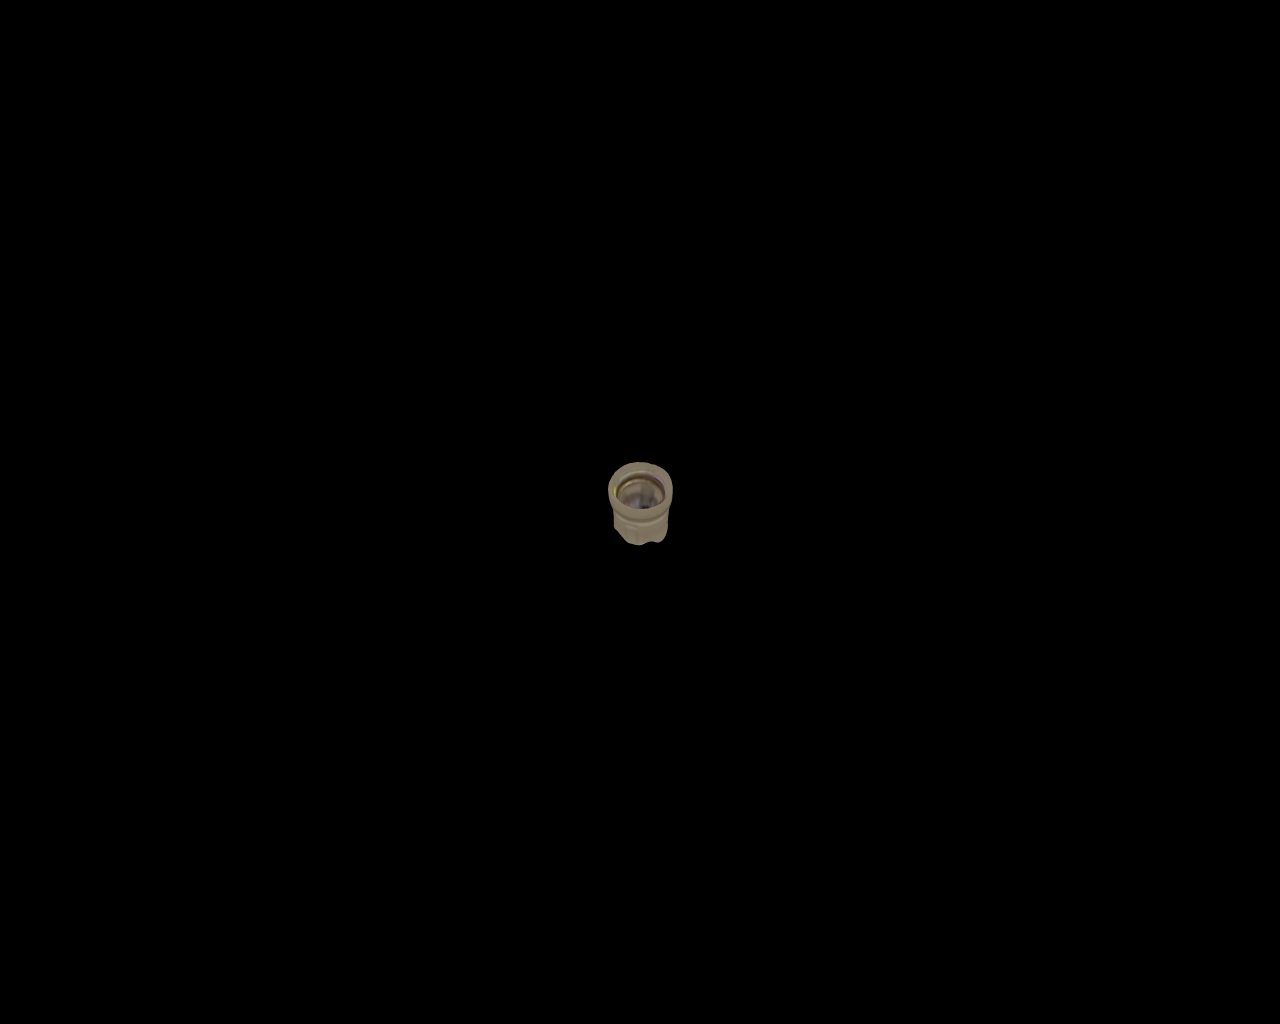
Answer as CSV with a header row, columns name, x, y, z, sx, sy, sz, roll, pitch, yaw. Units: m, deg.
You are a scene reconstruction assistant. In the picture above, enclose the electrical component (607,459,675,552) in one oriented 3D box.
name,x,y,z,sx,sy,sz,roll,pitch,yaw
electrical component,0.001,-0.003,0.650,0.040,0.040,0.046,0,-37,0
